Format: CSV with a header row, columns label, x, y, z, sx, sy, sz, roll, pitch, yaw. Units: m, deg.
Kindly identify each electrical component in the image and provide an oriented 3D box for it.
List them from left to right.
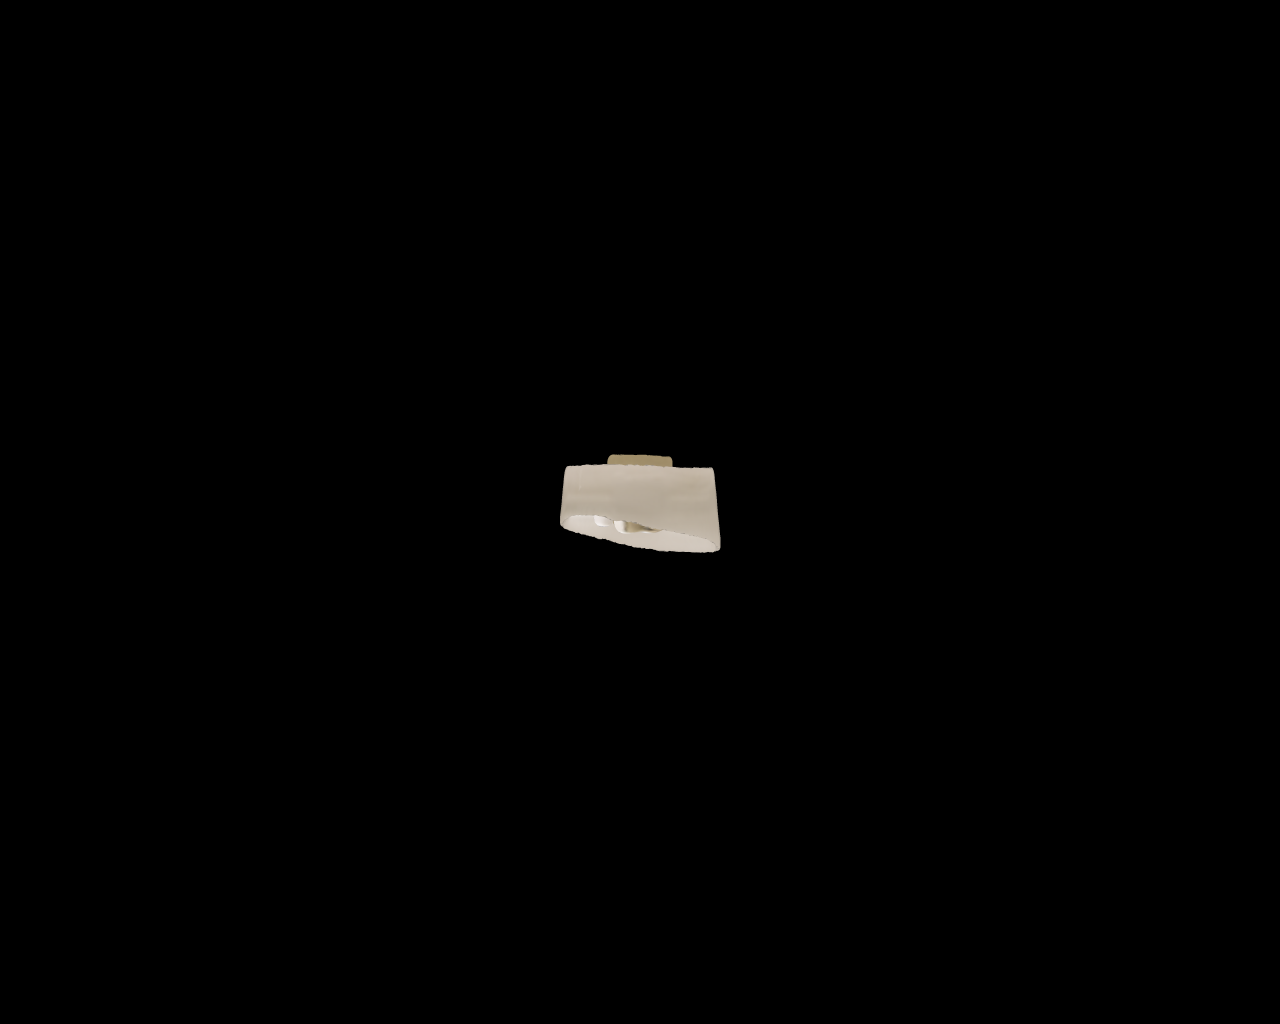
label,x,y,z,sx,sy,sz,roll,pitch,yaw
electrical component,0.001,-0.003,0.650,0.099,0.064,0.099,0,0,0
